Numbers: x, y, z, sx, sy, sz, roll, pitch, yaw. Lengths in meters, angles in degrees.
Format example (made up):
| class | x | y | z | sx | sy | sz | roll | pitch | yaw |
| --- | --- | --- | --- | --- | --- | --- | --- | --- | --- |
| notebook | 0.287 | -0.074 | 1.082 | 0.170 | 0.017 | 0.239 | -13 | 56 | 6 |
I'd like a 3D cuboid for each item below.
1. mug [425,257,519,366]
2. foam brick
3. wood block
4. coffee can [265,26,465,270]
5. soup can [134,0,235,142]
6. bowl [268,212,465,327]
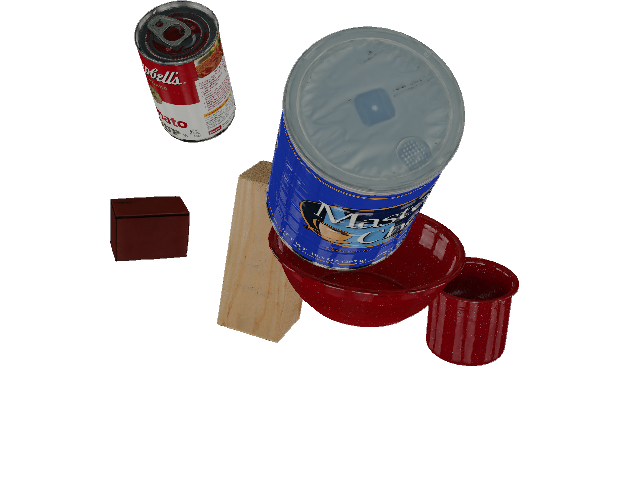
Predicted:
| class | x | y | z | sx | sy | sz | roll | pitch | yaw |
| --- | --- | --- | --- | --- | --- | --- | --- | --- | --- |
| mug | 0.148 | 0.068 | 1.093 | 0.093 | 0.081 | 0.117 | -3 | 28 | -10 |
| foam brick | -0.182 | -0.014 | 1.131 | 0.078 | 0.051 | 0.053 | -3 | 24 | -16 |
| wood block | -0.066 | 0.013 | 1.384 | 0.090 | 0.206 | 0.090 | 16 | 22 | 13 |
| coffee can | 0.022 | -0.051 | 0.656 | 0.102 | 0.103 | 0.140 | 0 | -20 | -7 |
| soup can | -0.110 | -0.138 | 0.883 | 0.068 | 0.068 | 0.102 | 0 | -33 | 5 |
| bowl | 0.036 | 0.024 | 0.882 | 0.162 | 0.055 | 0.162 | 4 | 28 | -2 |
